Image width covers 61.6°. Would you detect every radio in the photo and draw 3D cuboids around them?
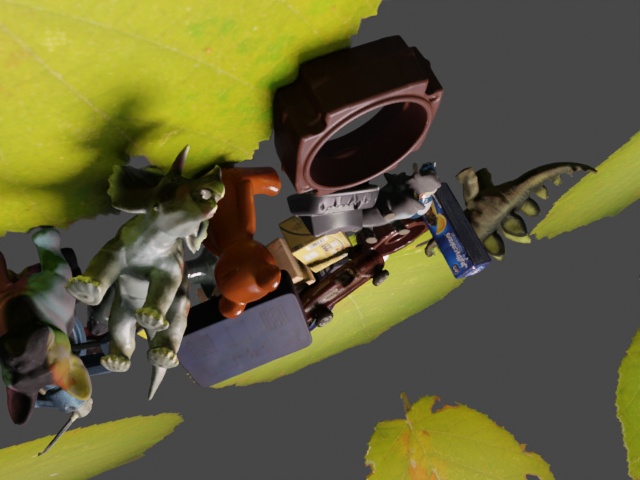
[{"bbox_3d":[-0.134,0.157,0.931,0.230,0.073,0.130,-22,123,2],"label":"radio"}]

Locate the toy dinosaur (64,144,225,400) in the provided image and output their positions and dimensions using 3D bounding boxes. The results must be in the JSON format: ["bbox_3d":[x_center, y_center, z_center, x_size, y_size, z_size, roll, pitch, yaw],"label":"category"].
[{"bbox_3d":[-0.211,0.049,0.683,0.131,0.192,0.404,19,142,-5],"label":"toy dinosaur"}]

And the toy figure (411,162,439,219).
[{"bbox_3d":[0.203,-0.097,1.068,0.064,0.058,0.154,-60,173,-27],"label":"toy figure"}]

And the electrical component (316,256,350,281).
[{"bbox_3d":[0.027,0.056,1.130,0.048,0.119,0.074,-13,154,-36],"label":"electrical component"}]

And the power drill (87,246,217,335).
[{"bbox_3d":[-0.276,0.080,0.892,0.207,0.086,0.232,-7,152,-29],"label":"power drill"}]

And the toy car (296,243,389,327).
[{"bbox_3d":[0.038,0.083,1.019,0.202,0.089,0.053,-33,157,-16],"label":"toy car"}]

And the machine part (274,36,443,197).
[{"bbox_3d":[0.046,-0.149,0.697,0.201,0.087,0.201,-21,158,-14],"label":"machine part"}]

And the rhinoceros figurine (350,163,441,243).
[{"bbox_3d":[0.132,-0.068,0.977,0.190,0.112,0.073,-25,135,35],"label":"rhinoceros figurine"}]

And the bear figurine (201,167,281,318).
[{"bbox_3d":[-0.098,-0.002,0.721,0.120,0.196,0.132,-42,156,28],"label":"bear figurine"}]

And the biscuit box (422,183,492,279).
[{"bbox_3d":[0.274,-0.021,1.123,0.063,0.203,0.059,-10,155,-36],"label":"biscuit box"}]

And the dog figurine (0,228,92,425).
[{"bbox_3d":[-0.344,0.112,0.665,0.108,0.219,0.191,-17,157,-16],"label":"dog figurine"}]

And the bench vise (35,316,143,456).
[{"bbox_3d":[-0.372,0.184,0.802,0.241,0.223,0.129,-13,-162,20],"label":"bench vise"}]

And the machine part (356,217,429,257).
[{"bbox_3d":[0.166,-0.020,1.210,0.179,0.056,0.179,-24,161,-9],"label":"machine part"}]

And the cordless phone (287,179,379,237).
[{"bbox_3d":[0.042,-0.100,0.854,0.146,0.089,0.184,-10,143,-38],"label":"cordless phone"}]

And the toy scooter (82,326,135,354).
[{"bbox_3d":[-0.407,0.193,0.950,0.135,0.075,0.184,-3,-177,39],"label":"toy scooter"}]

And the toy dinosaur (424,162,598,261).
[{"bbox_3d":[0.365,-0.060,1.151,0.105,0.198,0.471,-17,160,-33],"label":"toy dinosaur"}]

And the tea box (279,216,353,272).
[{"bbox_3d":[-0.002,-0.003,1.021,0.098,0.068,0.169,-28,161,4],"label":"tea box"}]

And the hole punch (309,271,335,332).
[{"bbox_3d":[-0.026,0.131,1.186,0.116,0.142,0.092,-26,120,-16],"label":"hole punch"}]
